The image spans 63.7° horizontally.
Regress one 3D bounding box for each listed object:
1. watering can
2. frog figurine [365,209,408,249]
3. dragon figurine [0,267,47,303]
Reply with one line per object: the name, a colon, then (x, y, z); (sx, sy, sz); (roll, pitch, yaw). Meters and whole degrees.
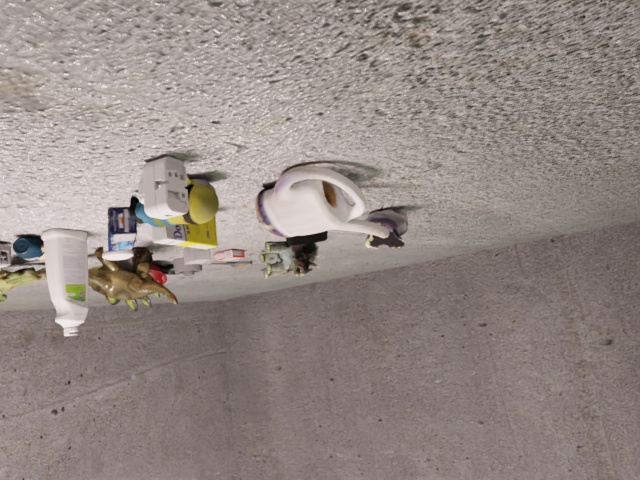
watering can: (0.003, -0.056, 1.122); (0.223, 0.106, 0.342); (-13, 151, 25)
frog figurine: (0.196, -0.048, 1.523); (0.136, 0.121, 0.163); (-22, -160, 25)
dragon figurine: (-0.940, 0.110, 1.486); (0.241, 0.122, 0.411); (-18, 176, 16)
